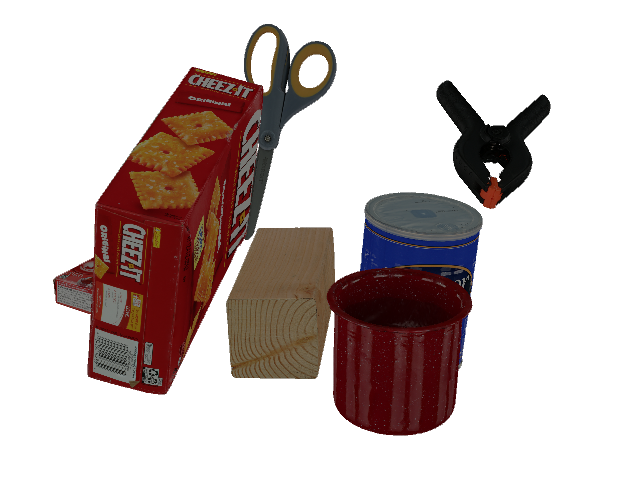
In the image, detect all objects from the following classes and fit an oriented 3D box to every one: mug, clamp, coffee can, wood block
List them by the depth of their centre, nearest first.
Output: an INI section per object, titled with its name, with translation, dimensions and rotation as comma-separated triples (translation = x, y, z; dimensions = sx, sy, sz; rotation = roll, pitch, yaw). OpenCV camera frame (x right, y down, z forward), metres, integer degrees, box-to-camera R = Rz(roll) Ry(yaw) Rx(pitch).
[mug]
translation = 0.053, 0.069, 0.708
dimensions = 0.093, 0.081, 0.117
rotation = 8, 24, 16
[coffee can]
translation = 0.084, 0.040, 0.952
dimensions = 0.103, 0.140, 0.103
rotation = 4, 22, -2
[clamp]
translation = 0.166, -0.105, 1.090
dimensions = 0.120, 0.039, 0.171
rotation = 11, 44, 11
[wood block]
translation = -0.037, 0.062, 1.151
dimensions = 0.091, 0.090, 0.206
rotation = 0, 21, 5

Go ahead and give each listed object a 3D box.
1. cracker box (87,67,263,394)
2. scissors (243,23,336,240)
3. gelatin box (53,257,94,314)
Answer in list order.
[cracker box]
translation = -0.108, -0.012, 0.827
dimensions = 0.072, 0.164, 0.213
rotation = 15, 36, 5
[scissors]
translation = -0.030, -0.103, 1.000
dimensions = 0.096, 0.202, 0.016
rotation = -3, -2, 6
[gelatin box]
translation = -0.194, 0.044, 1.007
dimensions = 0.089, 0.030, 0.073
rotation = 15, 25, 23
